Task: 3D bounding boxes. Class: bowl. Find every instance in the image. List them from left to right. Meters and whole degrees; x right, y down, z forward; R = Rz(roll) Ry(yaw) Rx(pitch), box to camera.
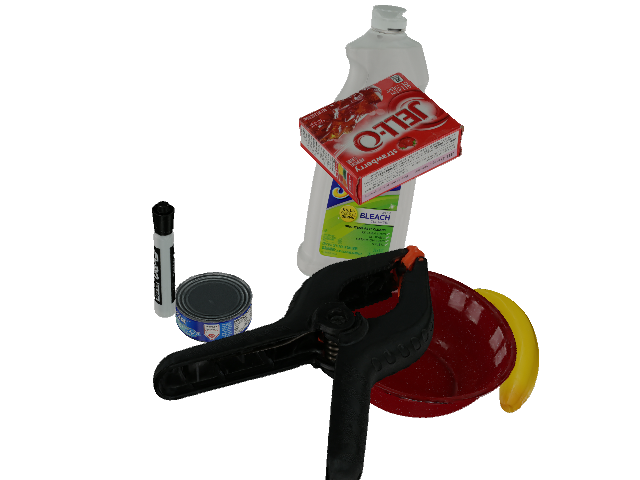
[{"bbox_3d":[0.073,0.091,0.862,0.162,0.055,0.162,7,36,-5],"label":"bowl"}]

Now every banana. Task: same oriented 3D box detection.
[{"bbox_3d":[0.197,0.108,1.143,0.069,0.037,0.198,-24,35,3],"label":"banana"}]

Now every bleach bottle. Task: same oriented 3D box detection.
[{"bbox_3d":[0.040,-0.088,0.975,0.102,0.251,0.068,5,22,-1],"label":"bleach bottle"}]

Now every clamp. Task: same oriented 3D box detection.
[{"bbox_3d":[0.013,0.061,0.557,0.171,0.039,0.120,-33,56,-33],"label":"clamp"}]

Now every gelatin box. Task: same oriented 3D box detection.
[{"bbox_3d":[0.041,-0.071,0.728,0.089,0.030,0.073,-27,52,-20],"label":"gelatin box"}]

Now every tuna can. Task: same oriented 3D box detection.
[{"bbox_3d":[-0.118,0.074,1.175,0.086,0.034,0.086,1,36,-1],"label":"tuna can"}]

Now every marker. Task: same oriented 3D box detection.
[{"bbox_3d":[-0.136,0.017,0.926,0.020,0.121,0.020,3,38,-3],"label":"marker"}]
